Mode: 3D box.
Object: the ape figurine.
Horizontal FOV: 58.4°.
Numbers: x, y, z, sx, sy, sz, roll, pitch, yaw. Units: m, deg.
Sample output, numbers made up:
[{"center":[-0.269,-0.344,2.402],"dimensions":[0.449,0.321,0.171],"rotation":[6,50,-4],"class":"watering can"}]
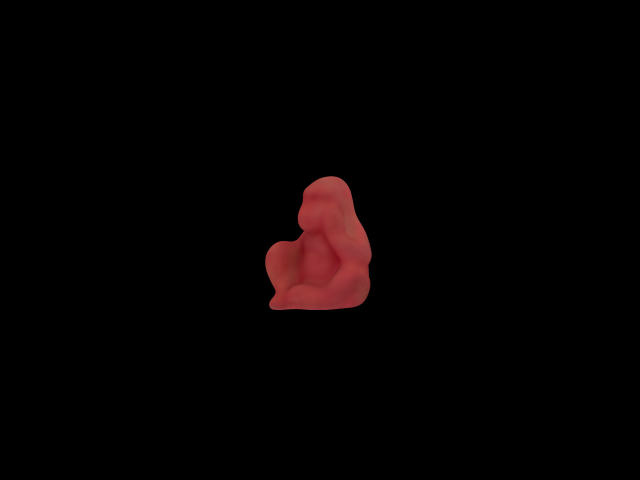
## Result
[{"center":[0.004,0.001,0.400],"dimensions":[0.076,0.092,0.077],"rotation":[0,0,-43],"class":"ape figurine"}]
